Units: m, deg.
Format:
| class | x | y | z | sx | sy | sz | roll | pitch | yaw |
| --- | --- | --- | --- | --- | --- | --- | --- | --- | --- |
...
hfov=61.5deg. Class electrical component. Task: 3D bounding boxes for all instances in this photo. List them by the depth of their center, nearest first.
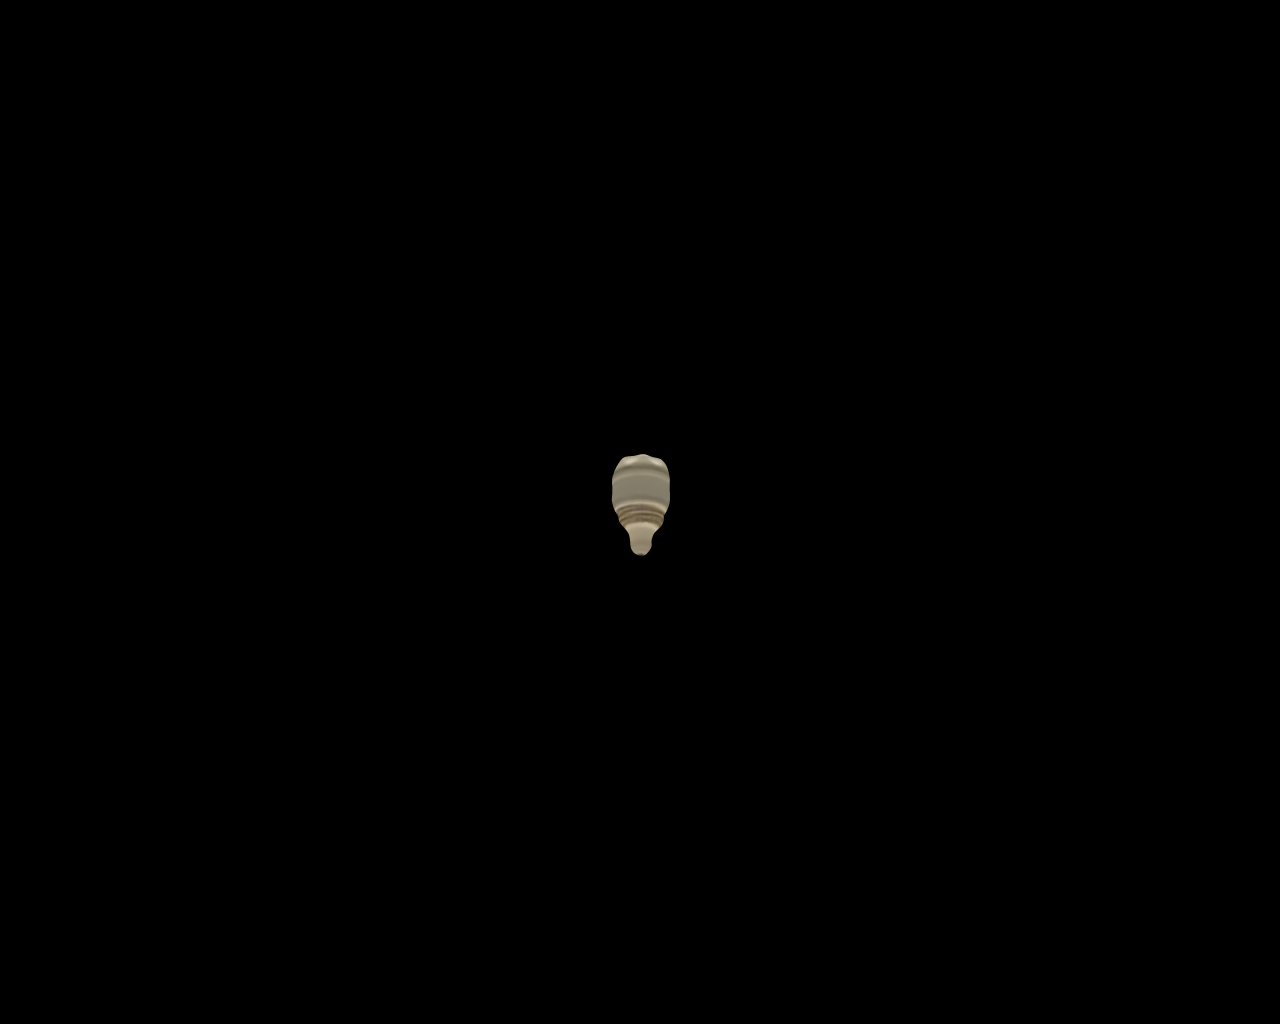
| class | x | y | z | sx | sy | sz | roll | pitch | yaw |
| --- | --- | --- | --- | --- | --- | --- | --- | --- | --- |
| electrical component | 0.001 | -0.003 | 0.650 | 0.035 | 0.061 | 0.035 | 0 | -21 | 0 |
